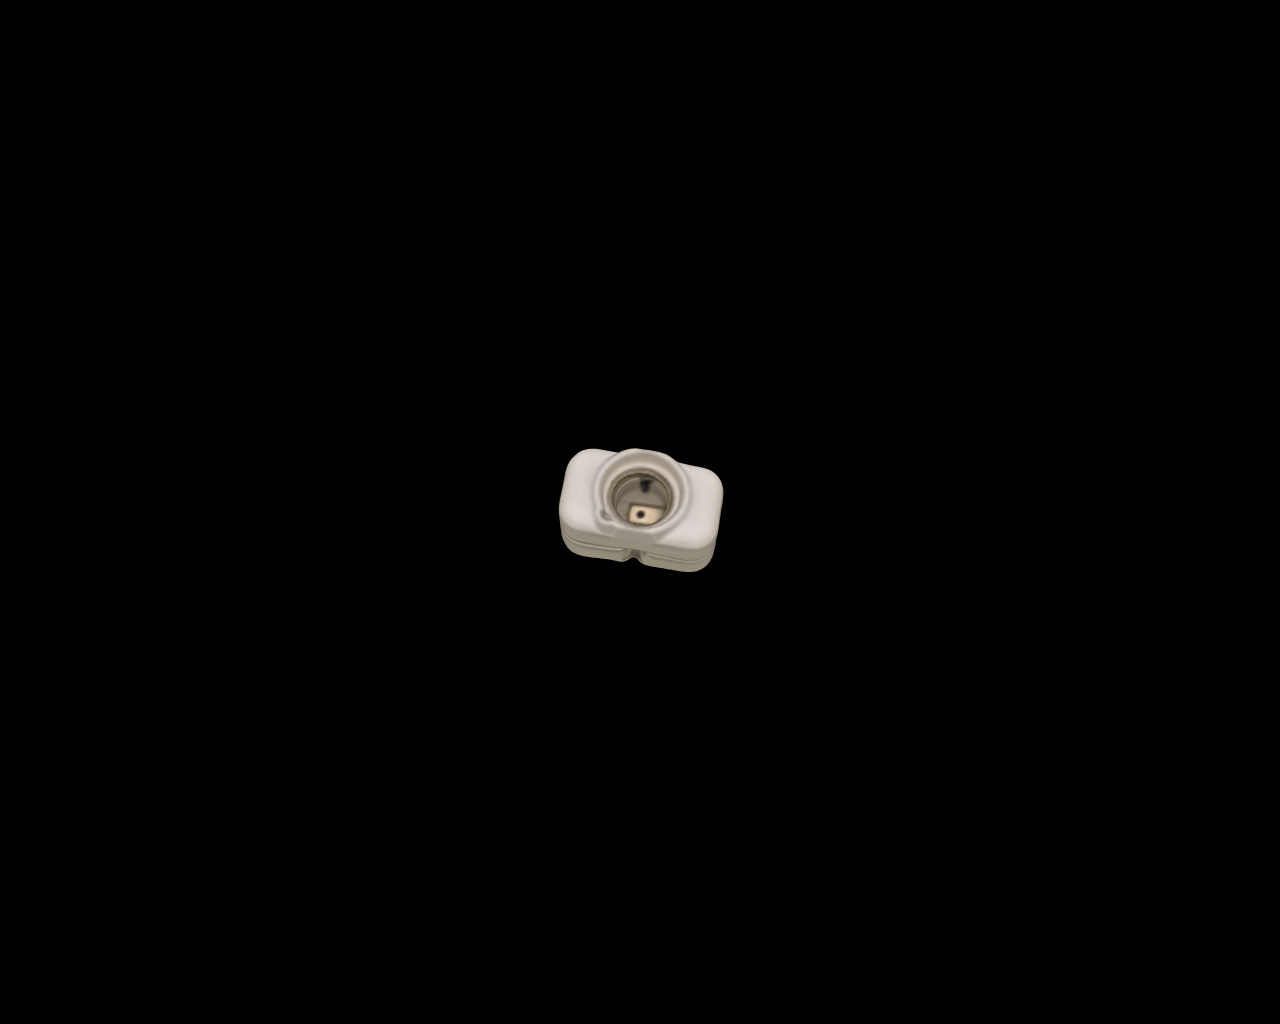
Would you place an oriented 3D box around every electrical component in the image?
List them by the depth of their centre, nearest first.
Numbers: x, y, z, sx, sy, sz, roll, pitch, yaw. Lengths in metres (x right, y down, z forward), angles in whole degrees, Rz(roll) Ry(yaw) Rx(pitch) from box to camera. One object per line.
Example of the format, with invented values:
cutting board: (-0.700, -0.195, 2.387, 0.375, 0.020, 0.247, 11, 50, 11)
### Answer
electrical component: (0.001, -0.003, 0.650, 0.095, 0.054, 0.059, 10, -19, 3)
